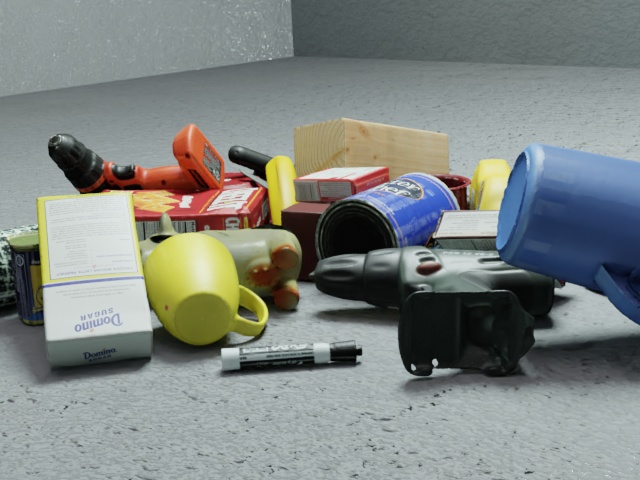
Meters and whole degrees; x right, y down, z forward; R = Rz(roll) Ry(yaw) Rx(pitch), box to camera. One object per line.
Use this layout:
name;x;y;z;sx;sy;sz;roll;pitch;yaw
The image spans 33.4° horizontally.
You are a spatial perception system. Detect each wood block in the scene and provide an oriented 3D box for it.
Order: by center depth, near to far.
wood block;0.072;-0.100;1.404;0.205;0.090;0.091;2;-4;-45

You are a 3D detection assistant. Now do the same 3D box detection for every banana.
banana;-0.043;-0.052;1.293;0.037;0.069;0.198;-10;32;-1

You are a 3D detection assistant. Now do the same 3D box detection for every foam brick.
foam brick;-0.008;0.001;1.169;0.051;0.078;0.052;3;14;24

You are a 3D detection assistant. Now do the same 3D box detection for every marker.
marker;-0.024;0.099;0.914;0.121;0.020;0.020;-4;15;-4

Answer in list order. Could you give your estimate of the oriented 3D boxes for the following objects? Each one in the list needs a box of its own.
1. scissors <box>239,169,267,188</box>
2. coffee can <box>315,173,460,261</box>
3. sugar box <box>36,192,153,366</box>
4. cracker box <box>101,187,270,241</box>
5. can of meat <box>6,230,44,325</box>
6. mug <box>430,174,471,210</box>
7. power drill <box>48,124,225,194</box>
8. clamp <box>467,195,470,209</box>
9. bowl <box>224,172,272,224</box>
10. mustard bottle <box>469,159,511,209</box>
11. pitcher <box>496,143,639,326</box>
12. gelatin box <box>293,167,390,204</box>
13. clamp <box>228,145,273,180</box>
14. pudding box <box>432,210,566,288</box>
scissors;-0.043;-0.043;1.364;0.202;0.016;0.096;21;32;22
coffee can;0.075;-0.009;1.142;0.103;0.103;0.140;7;18;33
sugar box;-0.210;0.033;0.984;0.093;0.048;0.176;-5;51;-13
cracker box;-0.175;-0.018;1.279;0.214;0.072;0.164;-2;13;5
can of meat;-0.259;0.033;1.077;0.101;0.084;0.058;-10;17;-27
mug;0.135;-0.032;1.261;0.093;0.081;0.117;3;16;21
power drill;-0.230;-0.093;1.364;0.188;0.057;0.184;-10;-31;20
clamp;0.125;-0.040;1.362;0.171;0.039;0.120;-7;-4;-6
bowl;-0.127;-0.057;1.455;0.162;0.055;0.162;-3;15;1
mustard bottle;0.203;-0.029;1.207;0.058;0.096;0.191;0;15;5
pitcher;0.279;0.003;0.909;0.243;0.145;0.149;13;4;-1
gelatin box;0.026;-0.063;1.229;0.089;0.030;0.073;3;16;38
clamp;-0.024;-0.086;1.492;0.210;0.036;0.164;14;-5;18
pudding box;0.183;0.009;1.066;0.114;0.090;0.039;-2;53;40
